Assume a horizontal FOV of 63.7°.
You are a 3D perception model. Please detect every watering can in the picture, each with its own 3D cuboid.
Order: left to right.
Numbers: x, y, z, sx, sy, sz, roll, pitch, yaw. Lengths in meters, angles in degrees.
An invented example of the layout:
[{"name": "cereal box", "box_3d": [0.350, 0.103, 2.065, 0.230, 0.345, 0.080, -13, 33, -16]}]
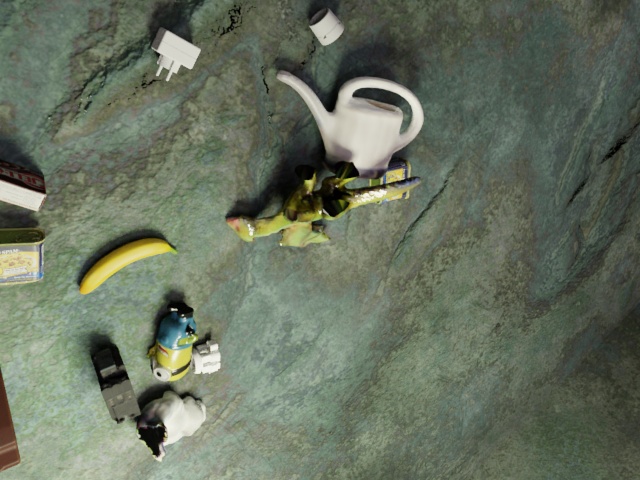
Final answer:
[{"name": "watering can", "box_3d": [0.057, -0.243, 1.104, 0.347, 0.106, 0.220, 4, 115, -20]}]

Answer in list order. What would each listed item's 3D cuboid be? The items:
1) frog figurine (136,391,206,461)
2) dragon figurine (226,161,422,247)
[{"name": "frog figurine", "box_3d": [-0.342, 0.411, 1.200, 0.162, 0.123, 0.135, -37, 130, -59]}, {"name": "dragon figurine", "box_3d": [0.003, -0.057, 1.132, 0.411, 0.124, 0.238, -5, 157, -19]}]
